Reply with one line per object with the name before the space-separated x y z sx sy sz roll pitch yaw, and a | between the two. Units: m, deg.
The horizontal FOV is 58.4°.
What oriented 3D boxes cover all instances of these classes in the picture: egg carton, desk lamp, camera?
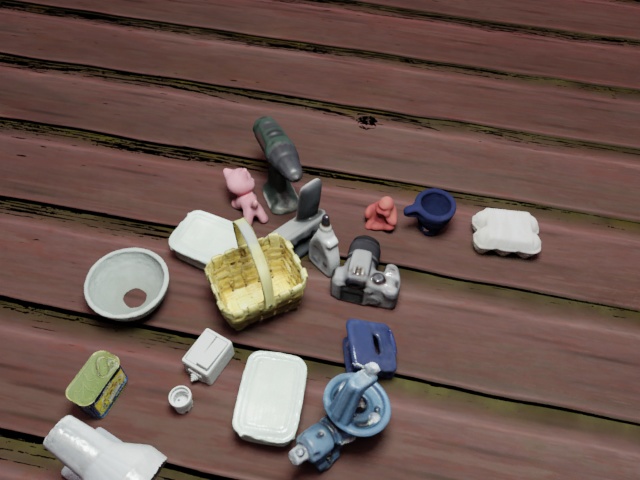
egg carton | 0.415 -0.015 1.282 0.150 0.069 0.107 5 54 2
desk lamp | -0.335 0.360 0.898 0.203 0.214 0.118 26 58 16
camera | 0.103 0.057 1.200 0.143 0.101 0.137 11 55 6

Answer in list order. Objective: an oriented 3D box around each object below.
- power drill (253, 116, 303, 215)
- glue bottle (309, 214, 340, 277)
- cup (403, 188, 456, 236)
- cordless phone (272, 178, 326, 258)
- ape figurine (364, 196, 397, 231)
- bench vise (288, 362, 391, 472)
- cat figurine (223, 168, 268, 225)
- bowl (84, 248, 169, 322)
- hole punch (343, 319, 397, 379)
power drill | -0.089 -0.157 1.282 0.076 0.208 0.229 -18 57 -14
glue bottle | 0.011 0.004 1.191 0.037 0.173 0.078 -34 62 -23
cup | 0.240 -0.052 1.287 0.118 0.095 0.091 -10 55 -9
cordless phone | -0.053 -0.049 1.219 0.148 0.185 0.094 -38 63 -25
ape figurine | 0.144 -0.064 1.294 0.076 0.092 0.077 -35 62 -23
bench vise | 0.045 0.297 0.953 0.121 0.220 0.208 27 58 17
cat figurine | -0.170 -0.109 1.300 0.067 0.118 0.127 -24 58 -17
bowl | -0.385 0.102 1.167 0.167 0.075 0.167 1 54 -1
hole punch | 0.098 0.207 1.099 0.101 0.091 0.108 -5 55 -5
